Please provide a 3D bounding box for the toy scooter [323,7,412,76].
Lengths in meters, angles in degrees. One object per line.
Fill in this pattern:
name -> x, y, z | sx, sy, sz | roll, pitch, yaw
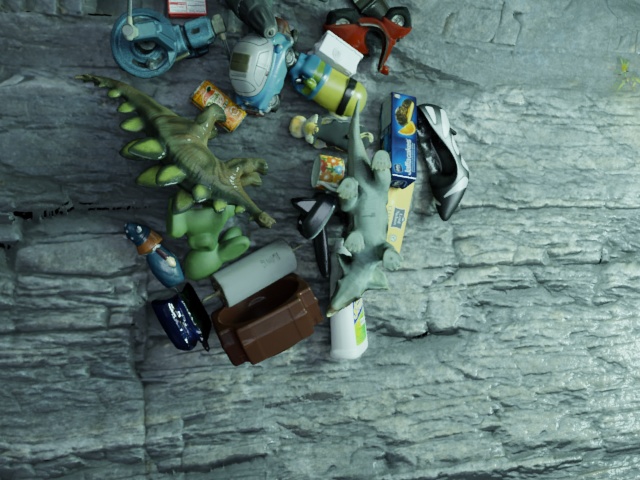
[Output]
toy scooter -> 0.098, -0.411, 1.123 | 0.184, 0.075, 0.135 | 2, 123, 8

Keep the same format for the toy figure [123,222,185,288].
toy figure -> -0.331, 0.025, 1.068 | 0.064, 0.058, 0.154 | -28, 106, 10

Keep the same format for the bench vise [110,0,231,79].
bench vise -> -0.280, -0.357, 0.957 | 0.224, 0.241, 0.128 | -5, 102, 1

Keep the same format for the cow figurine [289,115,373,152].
cow figurine -> 0.022, -0.220, 1.120 | 0.167, 0.098, 0.068 | 6, 101, -16

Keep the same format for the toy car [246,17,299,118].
toy car -> -0.107, -0.353, 1.094 | 0.089, 0.053, 0.202 | 15, 91, -19

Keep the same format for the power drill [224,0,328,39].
power drill -> -0.080, -0.471, 1.029 | 0.207, 0.085, 0.232 | -31, 60, -19

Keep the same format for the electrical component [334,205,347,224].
electrical component -> 0.076, -0.095, 1.152 | 0.048, 0.075, 0.119 | 13, 106, -16

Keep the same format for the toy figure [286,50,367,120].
toy figure -> 0.010, -0.309, 1.074 | 0.180, 0.089, 0.082 | 33, 75, -19

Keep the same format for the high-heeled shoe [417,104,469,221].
high-heeled shoe -> 0.254, -0.175, 1.184 | 0.145, 0.086, 0.248 | 16, 73, -38

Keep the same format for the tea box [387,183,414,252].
tea box -> 0.137, -0.055, 1.186 | 0.098, 0.068, 0.169 | 10, 93, -15

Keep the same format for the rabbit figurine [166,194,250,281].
rabbit figurine -> -0.230, -0.003, 1.083 | 0.159, 0.121, 0.170 | -6, 116, -21

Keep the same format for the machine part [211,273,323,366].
machine part -> -0.107, 0.155, 1.070 | 0.201, 0.201, 0.087 | -26, 105, -12

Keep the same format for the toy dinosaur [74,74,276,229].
toy dinosaur -> -0.259, -0.174, 1.001 | 0.472, 0.105, 0.198 | 45, 57, 13

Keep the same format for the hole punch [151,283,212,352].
hole punch -> -0.281, 0.160, 1.073 | 0.092, 0.116, 0.142 | -23, 102, -4

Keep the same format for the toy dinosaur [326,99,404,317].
toy dinosaur -> 0.086, -0.050, 1.056 | 0.131, 0.192, 0.404 | 3, 85, -4

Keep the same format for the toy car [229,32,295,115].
toy car -> -0.123, -0.324, 1.006 | 0.109, 0.103, 0.161 | 21, 96, 27

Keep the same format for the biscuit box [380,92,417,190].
biscuit box -> 0.167, -0.211, 1.144 | 0.063, 0.059, 0.202 | 9, 71, -17

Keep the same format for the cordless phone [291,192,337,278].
cordless phone -> -0.002, -0.003, 1.112 | 0.089, 0.147, 0.184 | -9, 99, -5

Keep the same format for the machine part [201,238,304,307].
machine part -> -0.134, 0.066, 1.101 | 0.243, 0.079, 0.079 | -28, 103, -22

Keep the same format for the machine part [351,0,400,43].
machine part -> 0.130, -0.484, 1.152 | 0.084, 0.039, 0.138 | -42, 104, -13
